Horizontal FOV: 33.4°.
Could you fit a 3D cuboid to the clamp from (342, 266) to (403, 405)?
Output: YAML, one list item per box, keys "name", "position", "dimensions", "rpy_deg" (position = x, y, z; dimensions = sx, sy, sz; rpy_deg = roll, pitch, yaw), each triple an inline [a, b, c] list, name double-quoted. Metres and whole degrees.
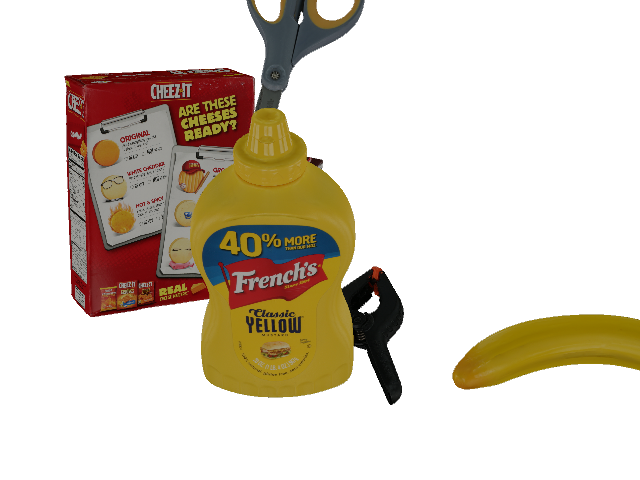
- name: "clamp"
  position: [0.047, 0.097, 1.075]
  dimensions: [0.120, 0.039, 0.171]
  rpy_deg: [17, 50, 19]

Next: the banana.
- name: "banana"
  position: [0.192, 0.083, 0.789]
  dimensions: [0.197, 0.037, 0.069]
  rpy_deg: [2, 32, -5]

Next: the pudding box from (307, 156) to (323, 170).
- name: "pudding box"
  position: [-0.059, -0.071, 1.278]
  dimensions: [0.090, 0.039, 0.113]
  rpy_deg: [12, 32, 20]

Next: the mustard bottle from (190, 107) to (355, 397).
- name: "mustard bottle"
  position: [-0.027, 0.008, 0.631]
  dimensions: [0.096, 0.192, 0.058]
  rpy_deg: [1, 38, 2]

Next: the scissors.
- name: "scissors"
  position: [-0.013, -0.122, 0.761]
  dimensions: [0.096, 0.202, 0.016]
  rpy_deg: [-1, -17, -4]

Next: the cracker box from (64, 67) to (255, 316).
- name: "cracker box"
  position: [-0.149, -0.048, 0.993]
  dimensions: [0.163, 0.214, 0.072]
  rpy_deg: [-8, 20, -29]
